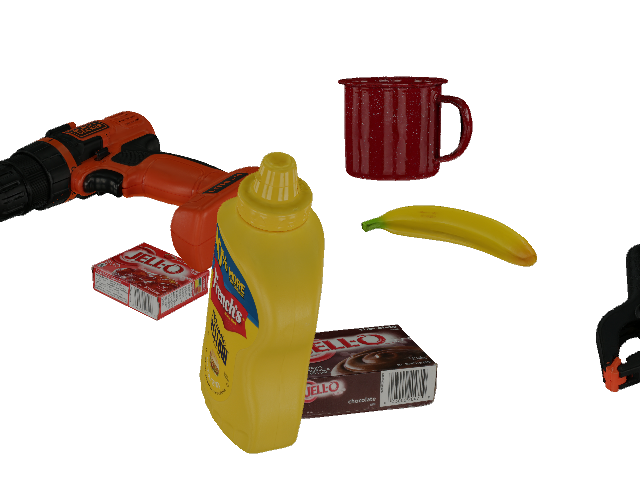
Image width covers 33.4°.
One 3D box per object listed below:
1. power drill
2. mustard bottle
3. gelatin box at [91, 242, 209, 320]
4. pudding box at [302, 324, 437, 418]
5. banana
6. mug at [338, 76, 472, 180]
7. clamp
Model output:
[{"bbox_3d":[-0.144,-0.038,0.805,0.188,0.057,0.184,22,34,26],"label":"power drill"},{"bbox_3d":[-0.034,0.030,0.626,0.058,0.192,0.096,-7,43,-20],"label":"mustard bottle"},{"bbox_3d":[-0.164,0.037,1.032,0.089,0.030,0.073,22,30,29],"label":"gelatin box"},{"bbox_3d":[0.024,0.101,0.842,0.113,0.039,0.090,-2,17,-16],"label":"pudding box"},{"bbox_3d":[0.147,-0.007,1.155,0.198,0.037,0.069,10,38,28],"label":"banana"},{"bbox_3d":[0.072,-0.095,0.905,0.117,0.081,0.093,5,13,24],"label":"mug"},{"bbox_3d":[0.298,0.067,0.975,0.171,0.039,0.120,-35,39,-26],"label":"clamp"}]
